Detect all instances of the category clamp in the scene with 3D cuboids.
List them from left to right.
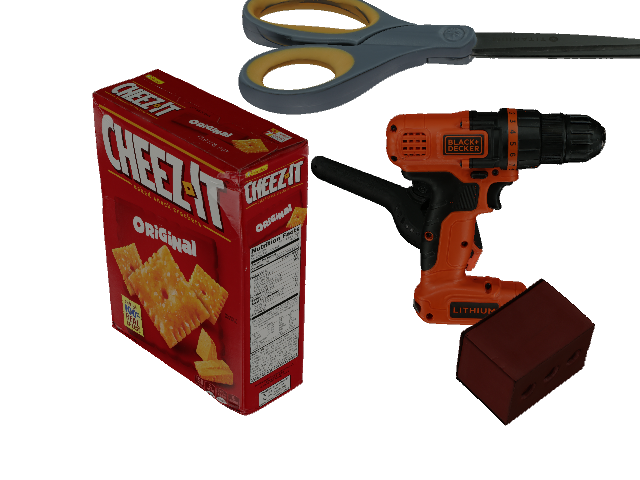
[{"bbox_3d":[0.097,-0.045,1.188,0.164,0.210,0.036,-15,-37,-28],"label":"clamp"}]

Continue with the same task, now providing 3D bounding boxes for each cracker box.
[{"bbox_3d":[-0.091,0.003,0.793,0.164,0.214,0.072,28,41,35],"label":"cracker box"}]

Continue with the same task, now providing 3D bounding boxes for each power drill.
[{"bbox_3d":[0.150,-0.021,0.925,0.184,0.188,0.057,1,14,9],"label":"power drill"}]

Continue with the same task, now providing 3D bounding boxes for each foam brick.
[{"bbox_3d":[0.137,0.074,0.717,0.078,0.053,0.051,-31,53,-24],"label":"foam brick"}]

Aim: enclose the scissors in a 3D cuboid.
[{"bbox_3d":[0.049,-0.081,0.496,0.202,0.016,0.096,14,49,18],"label":"scissors"}]
